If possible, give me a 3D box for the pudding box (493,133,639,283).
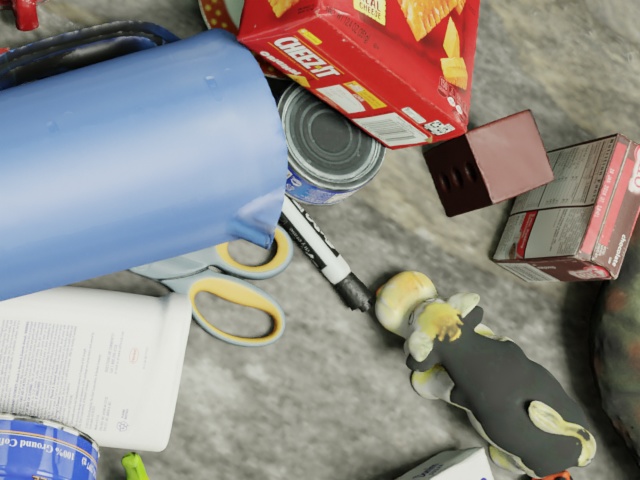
[{"bbox_3d":[0.171,-0.019,0.728,0.039,0.114,0.090,26,79,-18],"label":"pudding box"}]

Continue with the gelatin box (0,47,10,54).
[{"bbox_3d":[-0.231,-0.077,0.678,0.073,0.030,0.089,-4,86,-15],"label":"gelatin box"}]

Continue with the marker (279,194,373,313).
[{"bbox_3d":[-0.005,0.001,0.731,0.020,0.020,0.121,-40,94,-15],"label":"marker"}]

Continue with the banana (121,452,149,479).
[{"bbox_3d":[-0.115,0.233,0.650,0.037,0.069,0.198,-6,72,15],"label":"banana"}]

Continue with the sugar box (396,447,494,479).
[{"bbox_3d":[0.096,0.235,0.699,0.093,0.048,0.176,-17,91,-48],"label":"sugar box"}]

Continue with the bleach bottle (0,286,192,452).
[{"bbox_3d":[-0.210,0.063,0.649,0.250,0.068,0.102,10,91,-10],"label":"bleach bottle"}]

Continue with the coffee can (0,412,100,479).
[{"bbox_3d":[-0.183,0.181,0.600,0.102,0.103,0.140,8,57,-13],"label":"coffee can"}]

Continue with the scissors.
[{"bbox_3d":[-0.103,0.000,0.708,0.201,0.016,0.096,31,80,-10],"label":"scissors"}]

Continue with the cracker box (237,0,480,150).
[{"bbox_3d":[0.038,-0.188,0.678,0.164,0.072,0.213,29,63,-46],"label":"cracker box"}]

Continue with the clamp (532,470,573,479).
[{"bbox_3d":[0.182,0.264,0.723,0.164,0.036,0.210,16,63,-46],"label":"clamp"}]

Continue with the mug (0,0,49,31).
[{"bbox_3d":[-0.195,-0.191,0.672,0.093,0.082,0.117,-8,86,-15],"label":"mug"}]

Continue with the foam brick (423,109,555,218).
[{"bbox_3d":[0.116,-0.051,0.737,0.051,0.078,0.053,-20,89,-17],"label":"foam brick"}]

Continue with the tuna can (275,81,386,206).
[{"bbox_3d":[0.002,-0.068,0.722,0.086,0.034,0.086,7,72,-23],"label":"tuna can"}]

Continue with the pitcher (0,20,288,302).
[{"bbox_3d":[-0.154,-0.043,0.627,0.242,0.149,0.145,-18,107,-25],"label":"pitcher"}]
